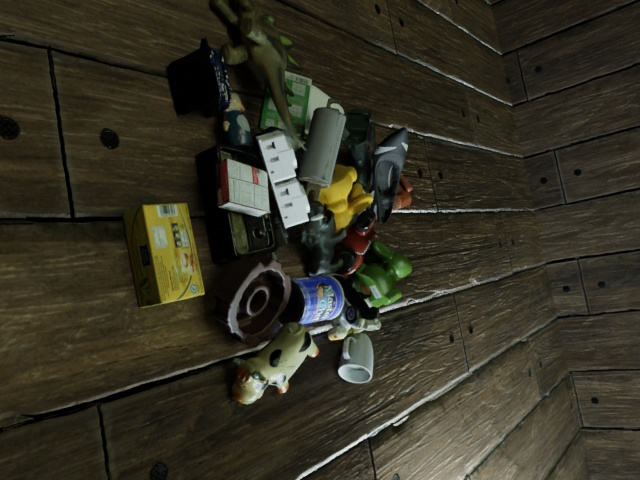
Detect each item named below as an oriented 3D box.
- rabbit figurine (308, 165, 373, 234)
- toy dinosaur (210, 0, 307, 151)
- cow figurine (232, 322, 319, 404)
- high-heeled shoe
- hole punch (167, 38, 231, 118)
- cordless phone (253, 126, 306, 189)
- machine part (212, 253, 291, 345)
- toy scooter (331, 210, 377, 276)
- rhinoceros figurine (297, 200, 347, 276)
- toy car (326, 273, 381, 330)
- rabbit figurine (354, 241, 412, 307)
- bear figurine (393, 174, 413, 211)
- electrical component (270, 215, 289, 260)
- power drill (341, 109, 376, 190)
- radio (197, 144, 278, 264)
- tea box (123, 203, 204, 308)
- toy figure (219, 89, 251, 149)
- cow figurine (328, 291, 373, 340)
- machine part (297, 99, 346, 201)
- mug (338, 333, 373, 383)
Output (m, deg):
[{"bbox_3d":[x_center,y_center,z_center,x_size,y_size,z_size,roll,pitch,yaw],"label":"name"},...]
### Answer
[{"bbox_3d":[0.041,-0.097,1.328,0.162,0.122,0.173,-19,124,-14],"label":"rabbit figurine"},{"bbox_3d":[-0.125,-0.416,1.198,0.198,0.105,0.471,12,59,-52],"label":"toy dinosaur"},{"bbox_3d":[-0.093,0.240,1.054,0.195,0.086,0.127,-44,142,-25],"label":"cow figurine"},{"bbox_3d":[0.184,-0.163,1.416,0.086,0.248,0.145,3,49,-17],"label":"high-heeled shoe"},{"bbox_3d":[-0.224,-0.308,1.067,0.092,0.116,0.142,-6,85,-60],"label":"hole punch"},{"bbox_3d":[-0.087,-0.150,1.216,0.146,0.089,0.184,14,73,-49],"label":"cordless phone"},{"bbox_3d":[-0.132,0.112,1.044,0.179,0.056,0.179,-34,134,-44],"label":"machine part"},{"bbox_3d":[0.095,0.007,1.369,0.183,0.075,0.135,-62,168,10],"label":"toy scooter"},{"bbox_3d":[-0.003,-0.004,1.250,0.112,0.073,0.190,-17,122,-26],"label":"rhinoceros figurine"},{"bbox_3d":[0.070,0.144,1.253,0.073,0.056,0.202,7,28,-34],"label":"toy car"},{"bbox_3d":[0.168,0.085,1.442,0.170,0.121,0.159,-32,83,-36],"label":"rabbit figurine"},{"bbox_3d":[0.193,-0.179,1.550,0.132,0.120,0.195,-21,94,-49],"label":"bear figurine"},{"bbox_3d":[-0.099,-0.003,1.165,0.021,0.063,0.094,-57,128,-76],"label":"electrical component"},{"bbox_3d":[0.107,-0.266,1.457,0.207,0.086,0.232,77,24,-69],"label":"power drill"},{"bbox_3d":[-0.166,-0.072,1.093,0.131,0.073,0.229,-4,83,-52],"label":"radio"},{"bbox_3d":[-0.272,0.025,0.934,0.098,0.068,0.169,-6,85,-52],"label":"tea box"},{"bbox_3d":[-0.183,-0.259,1.133,0.064,0.058,0.154,69,6,-76],"label":"toy figure"},{"bbox_3d":[0.070,0.182,1.322,0.167,0.068,0.098,-20,92,-55],"label":"cow figurine"},{"bbox_3d":[0.003,-0.207,1.211,0.079,0.079,0.243,22,77,-47],"label":"machine part"},{"bbox_3d":[0.085,0.275,1.310,0.109,0.081,0.107,52,34,-30],"label":"mug"}]
